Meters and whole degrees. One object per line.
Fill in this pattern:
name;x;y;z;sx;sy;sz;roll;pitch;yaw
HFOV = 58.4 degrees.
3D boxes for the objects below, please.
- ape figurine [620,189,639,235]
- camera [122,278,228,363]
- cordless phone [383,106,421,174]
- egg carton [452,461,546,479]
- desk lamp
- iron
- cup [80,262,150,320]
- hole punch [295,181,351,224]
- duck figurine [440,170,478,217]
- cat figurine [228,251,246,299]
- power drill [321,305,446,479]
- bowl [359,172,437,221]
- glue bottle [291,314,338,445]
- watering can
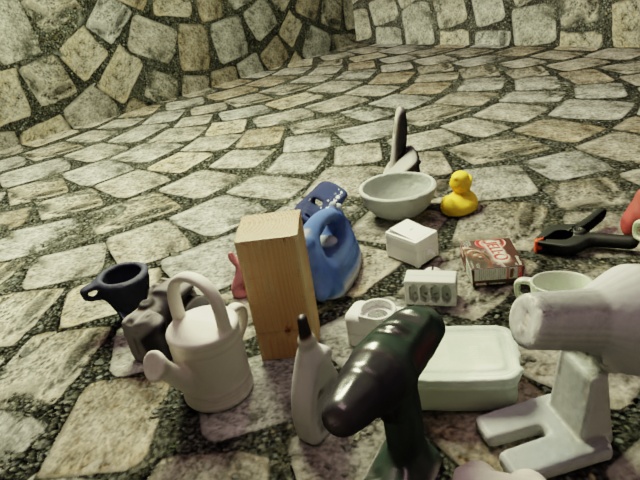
ape figurine;0.586;-0.050;1.033;0.076;0.092;0.078;3;29;22
camera;-0.221;0.123;0.918;0.136;0.101;0.143;7;31;27
cordless phone;0.191;-0.214;1.365;0.094;0.185;0.147;-7;27;2
egg carton;0.166;0.278;0.537;0.107;0.069;0.150;2;29;20
desk lamp;0.282;0.137;0.621;0.203;0.214;0.117;-14;27;-10
iron;0.010;0.004;1.040;0.118;0.142;0.259;4;29;23
cup;-0.348;0.102;1.003;0.118;0.095;0.091;-20;29;-21
hole punch;0.003;-0.067;1.237;0.101;0.091;0.108;-23;30;-26
duck figurine;0.298;-0.105;1.229;0.077;0.086;0.105;15;35;38
cat figurine;-0.104;0.038;1.032;0.127;0.118;0.067;-5;27;6
power drill;0.076;0.181;0.599;0.075;0.209;0.230;6;30;27
bowl;0.170;-0.087;1.244;0.167;0.075;0.167;-7;27;4
glue bottle;-0.008;0.163;0.699;0.037;0.173;0.078;11;33;34
watering can;-0.159;0.134;0.775;0.100;0.194;0.173;-2;28;12
